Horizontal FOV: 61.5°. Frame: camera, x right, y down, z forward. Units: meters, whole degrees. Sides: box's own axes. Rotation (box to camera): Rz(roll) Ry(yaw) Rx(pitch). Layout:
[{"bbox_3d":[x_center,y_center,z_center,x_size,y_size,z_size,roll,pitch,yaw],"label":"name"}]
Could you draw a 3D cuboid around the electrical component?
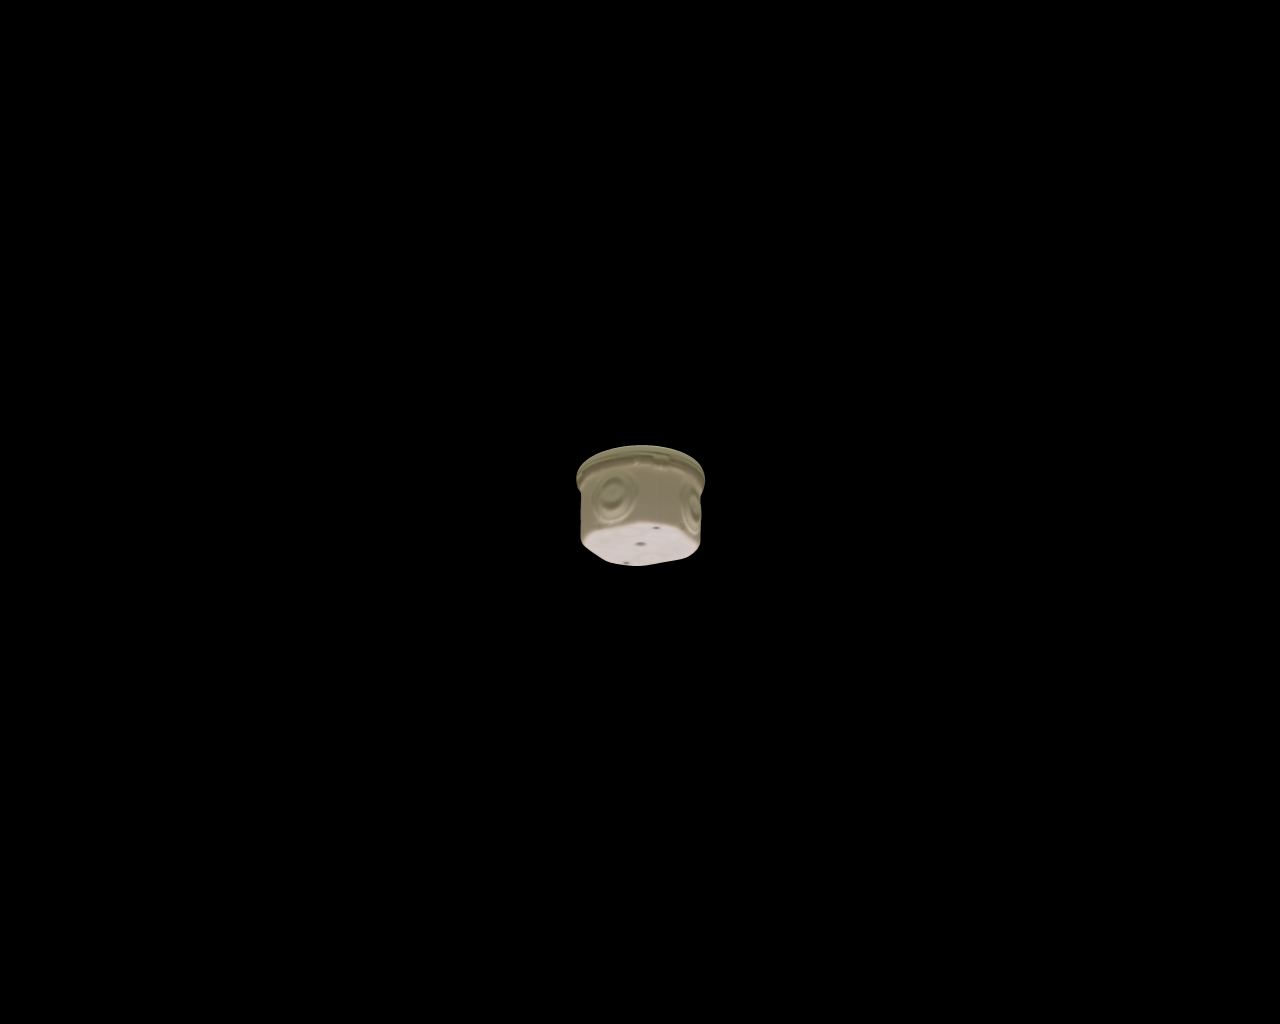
[{"bbox_3d":[0.001,-0.003,0.650,0.080,0.051,0.080,0,-24,0],"label":"electrical component"}]
